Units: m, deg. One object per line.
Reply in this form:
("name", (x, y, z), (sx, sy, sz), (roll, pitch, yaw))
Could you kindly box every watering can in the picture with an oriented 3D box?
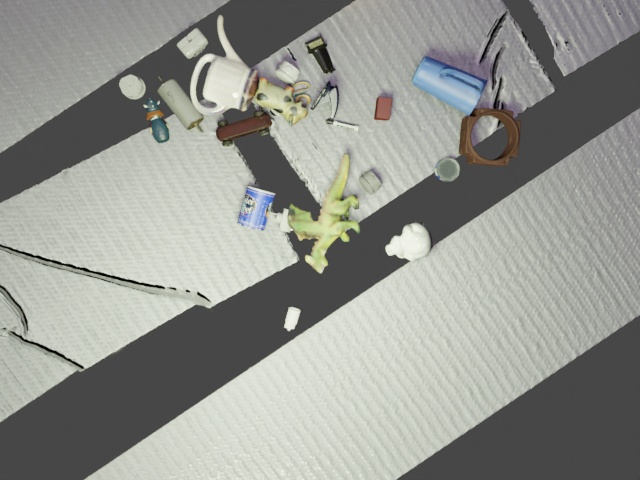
("watering can", (-0.317, -0.589, 1.788), (0.224, 0.104, 0.348), (18, 90, -6))

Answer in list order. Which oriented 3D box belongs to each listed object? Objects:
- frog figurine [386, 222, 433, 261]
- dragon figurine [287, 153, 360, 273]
("frog figurine", (0.319, 0.010, 1.856), (0.160, 0.124, 0.135), (-11, 115, -14))
("dragon figurine", (0.005, -0.091, 1.801), (0.243, 0.122, 0.409), (-7, 95, -18))
